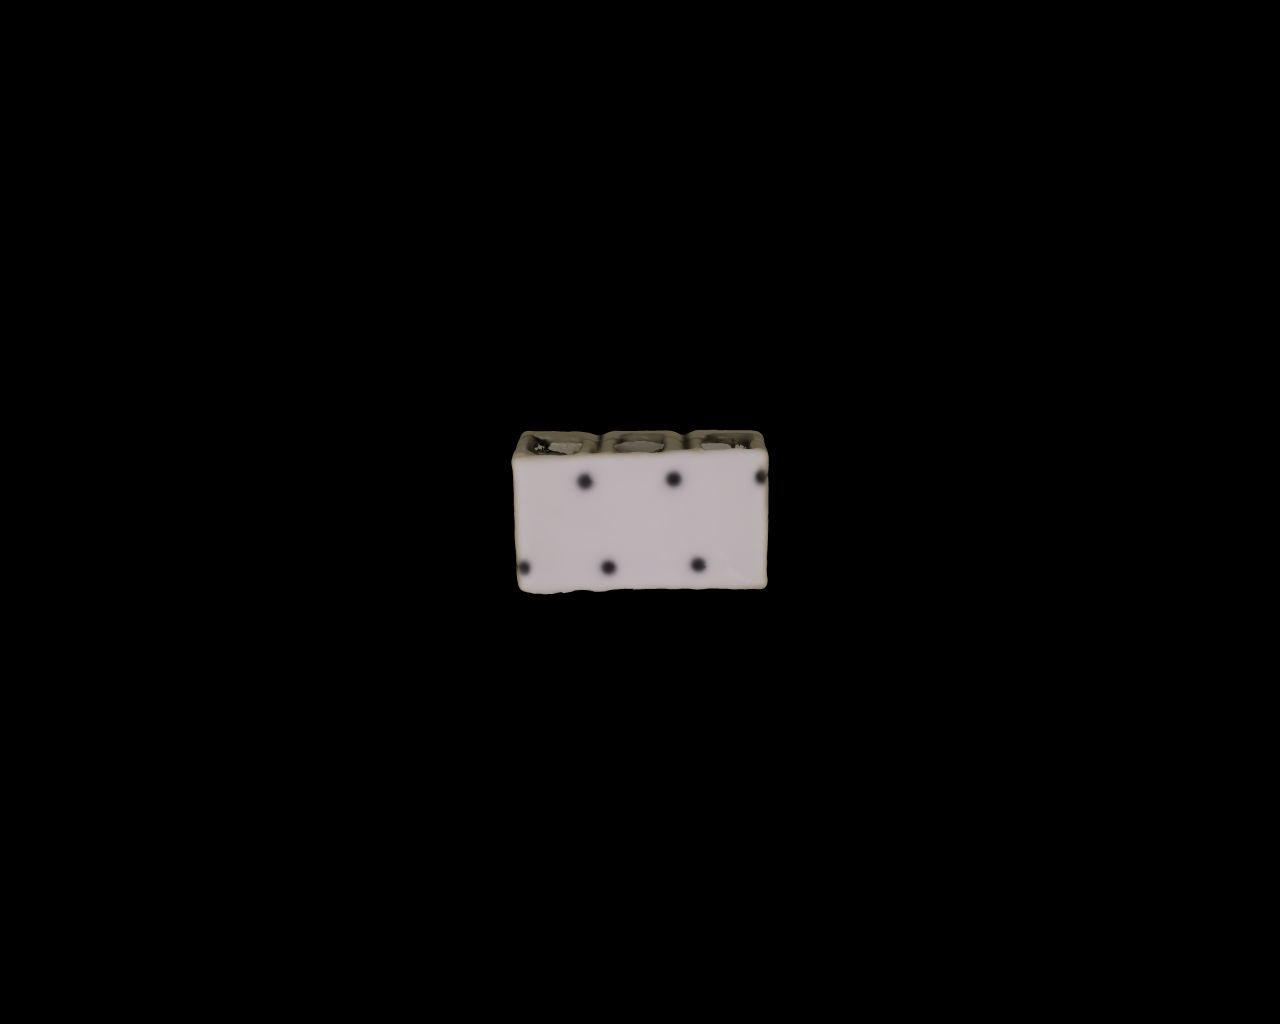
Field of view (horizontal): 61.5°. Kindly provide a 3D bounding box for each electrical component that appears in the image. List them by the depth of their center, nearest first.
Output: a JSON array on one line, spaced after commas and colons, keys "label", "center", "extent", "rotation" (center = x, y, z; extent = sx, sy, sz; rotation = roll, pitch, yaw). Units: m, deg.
[{"label": "electrical component", "center": [0.001, -0.003, 0.650], "extent": [0.150, 0.089, 0.062], "rotation": [0, 17, 0]}]
